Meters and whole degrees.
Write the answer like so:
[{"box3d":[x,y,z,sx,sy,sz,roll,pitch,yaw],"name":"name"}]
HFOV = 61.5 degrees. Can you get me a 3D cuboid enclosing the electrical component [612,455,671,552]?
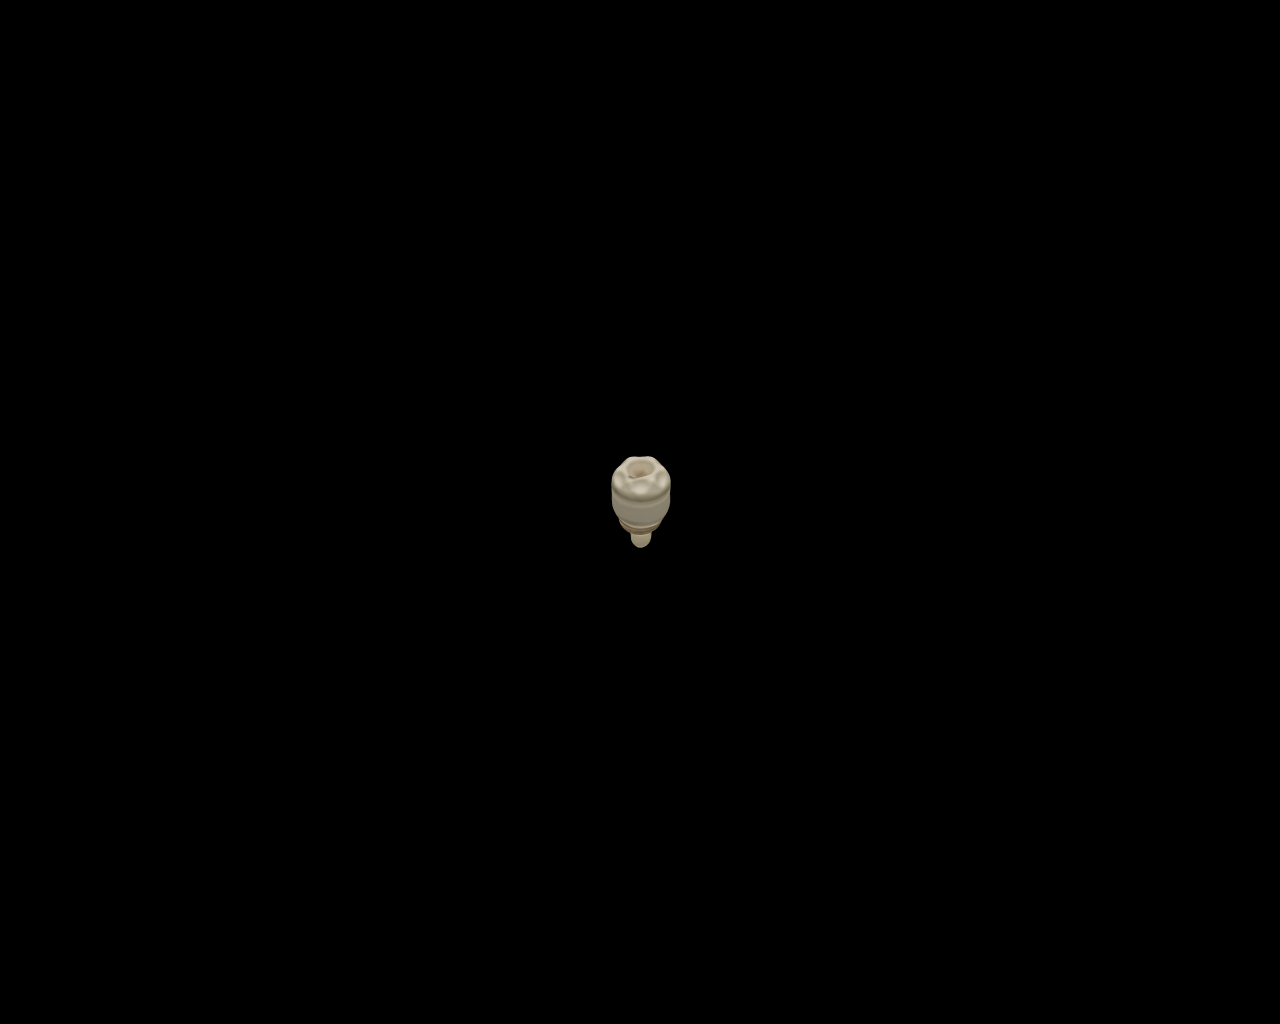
[{"box3d":[0.001,-0.003,0.650,0.035,0.061,0.035,0,38,0],"name":"electrical component"}]
